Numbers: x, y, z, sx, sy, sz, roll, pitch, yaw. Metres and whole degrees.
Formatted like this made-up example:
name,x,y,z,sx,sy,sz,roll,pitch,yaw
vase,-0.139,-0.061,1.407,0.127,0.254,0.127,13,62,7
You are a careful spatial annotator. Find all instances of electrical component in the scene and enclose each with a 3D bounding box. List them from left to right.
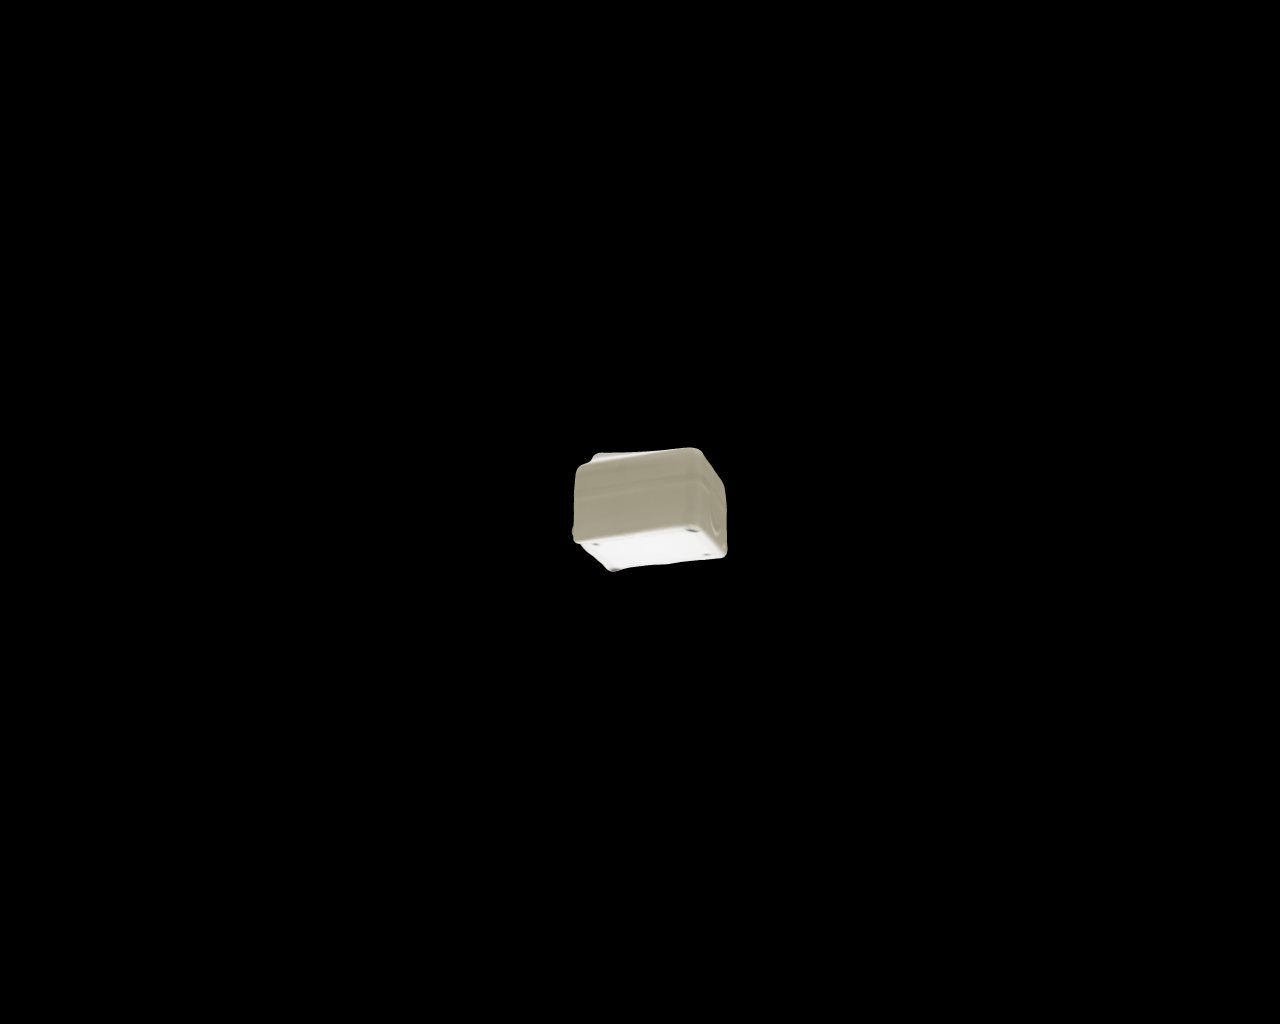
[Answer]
name,x,y,z,sx,sy,sz,roll,pitch,yaw
electrical component,0.001,-0.003,0.650,0.096,0.061,0.061,-8,-24,18
